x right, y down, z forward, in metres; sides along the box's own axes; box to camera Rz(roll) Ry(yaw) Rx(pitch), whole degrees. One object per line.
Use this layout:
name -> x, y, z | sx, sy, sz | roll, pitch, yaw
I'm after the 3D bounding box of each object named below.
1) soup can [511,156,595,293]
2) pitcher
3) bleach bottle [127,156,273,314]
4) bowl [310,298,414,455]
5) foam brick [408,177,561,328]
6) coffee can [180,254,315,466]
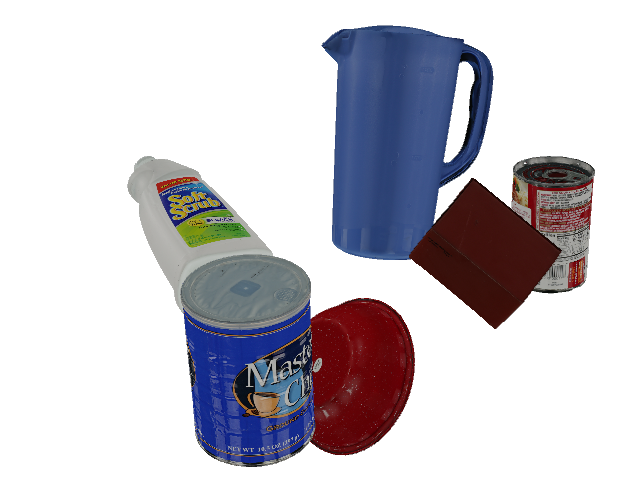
soup can -> 0.199, -0.014, 0.921 | 0.068, 0.102, 0.068 | -2, 24, 1
pitcher -> 0.086, -0.106, 1.147 | 0.149, 0.243, 0.144 | 11, 13, 30
bleach bottle -> -0.142, -0.020, 1.082 | 0.102, 0.068, 0.251 | -9, 33, -27
bowl -> 0.014, 0.128, 1.057 | 0.162, 0.162, 0.055 | 0, -18, 45
foam brick -> 0.108, 0.009, 0.705 | 0.078, 0.051, 0.053 | 41, -25, 5
coffee can -> -0.057, 0.096, 0.868 | 0.103, 0.140, 0.103 | -1, 29, 1
